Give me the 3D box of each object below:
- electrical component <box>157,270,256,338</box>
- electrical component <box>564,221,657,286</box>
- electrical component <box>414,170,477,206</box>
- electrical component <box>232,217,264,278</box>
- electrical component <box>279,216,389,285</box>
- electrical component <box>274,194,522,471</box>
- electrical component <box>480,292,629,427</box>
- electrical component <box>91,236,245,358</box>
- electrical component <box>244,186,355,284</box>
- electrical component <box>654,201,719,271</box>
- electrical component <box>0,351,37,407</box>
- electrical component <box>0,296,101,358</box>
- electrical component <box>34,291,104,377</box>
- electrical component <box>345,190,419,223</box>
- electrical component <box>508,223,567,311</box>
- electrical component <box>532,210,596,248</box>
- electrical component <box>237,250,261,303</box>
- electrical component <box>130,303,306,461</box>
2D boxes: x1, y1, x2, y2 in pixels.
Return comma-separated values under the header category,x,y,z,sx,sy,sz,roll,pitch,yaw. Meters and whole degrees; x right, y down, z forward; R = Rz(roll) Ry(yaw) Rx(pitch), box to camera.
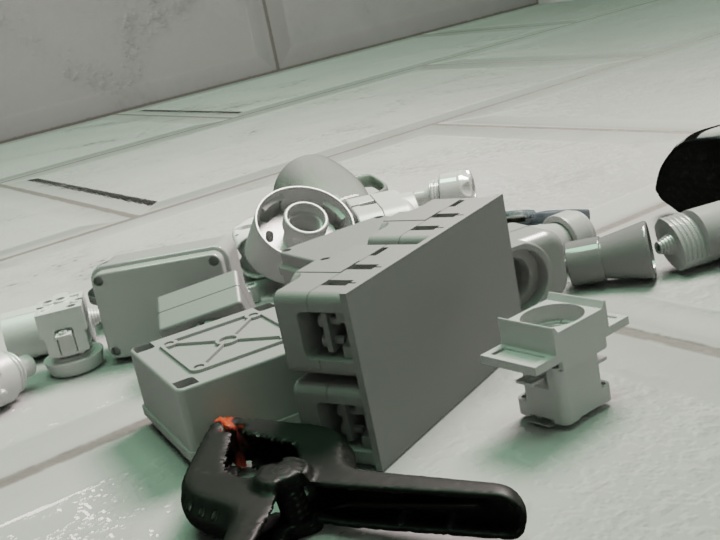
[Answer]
category,x,y,z,sx,sy,sz,roll,pitch,yaw
electrical component,-0.110,0.050,0.796,0.066,0.047,0.076,-19,41,4
electrical component,0.187,-0.010,0.813,0.065,0.044,0.044,-11,16,18
electrical component,0.087,-0.078,1.107,0.062,0.043,0.043,-8,16,15
electrical component,-0.082,-0.026,1.046,0.079,0.043,0.077,-12,16,-2
electrical component,0.000,0.000,0.876,0.113,0.057,0.078,-21,19,-30
electrical component,0.029,0.030,0.668,0.060,0.105,0.186,0,20,35
electrical component,0.114,0.051,0.614,0.081,0.063,0.042,-22,19,-34
electrical component,-0.152,0.022,0.870,0.113,0.078,0.057,-10,13,6
electrical component,-0.053,-0.027,0.969,0.099,0.064,0.099,7,48,-8
electrical component,0.260,-0.027,0.814,0.081,0.043,0.043,-16,17,-14
electrical component,-0.274,0.081,0.816,0.048,0.048,0.062,-3,12,28
electrical component,-0.260,0.048,0.916,0.081,0.043,0.043,-14,16,-10
electrical component,-0.234,0.053,0.861,0.048,0.055,0.066,-14,16,-9
electrical component,0.025,-0.039,0.997,0.059,0.053,0.095,-13,16,-5
electrical component,0.104,0.003,0.801,0.095,0.053,0.059,-18,17,-23
electrical component,0.156,-0.021,0.863,0.055,0.045,0.045,-20,18,-30
electrical component,-0.123,0.009,0.934,0.066,0.055,0.048,-17,17,-18
electrical component,-0.079,0.070,0.694,0.109,0.056,0.109,-19,18,-23
